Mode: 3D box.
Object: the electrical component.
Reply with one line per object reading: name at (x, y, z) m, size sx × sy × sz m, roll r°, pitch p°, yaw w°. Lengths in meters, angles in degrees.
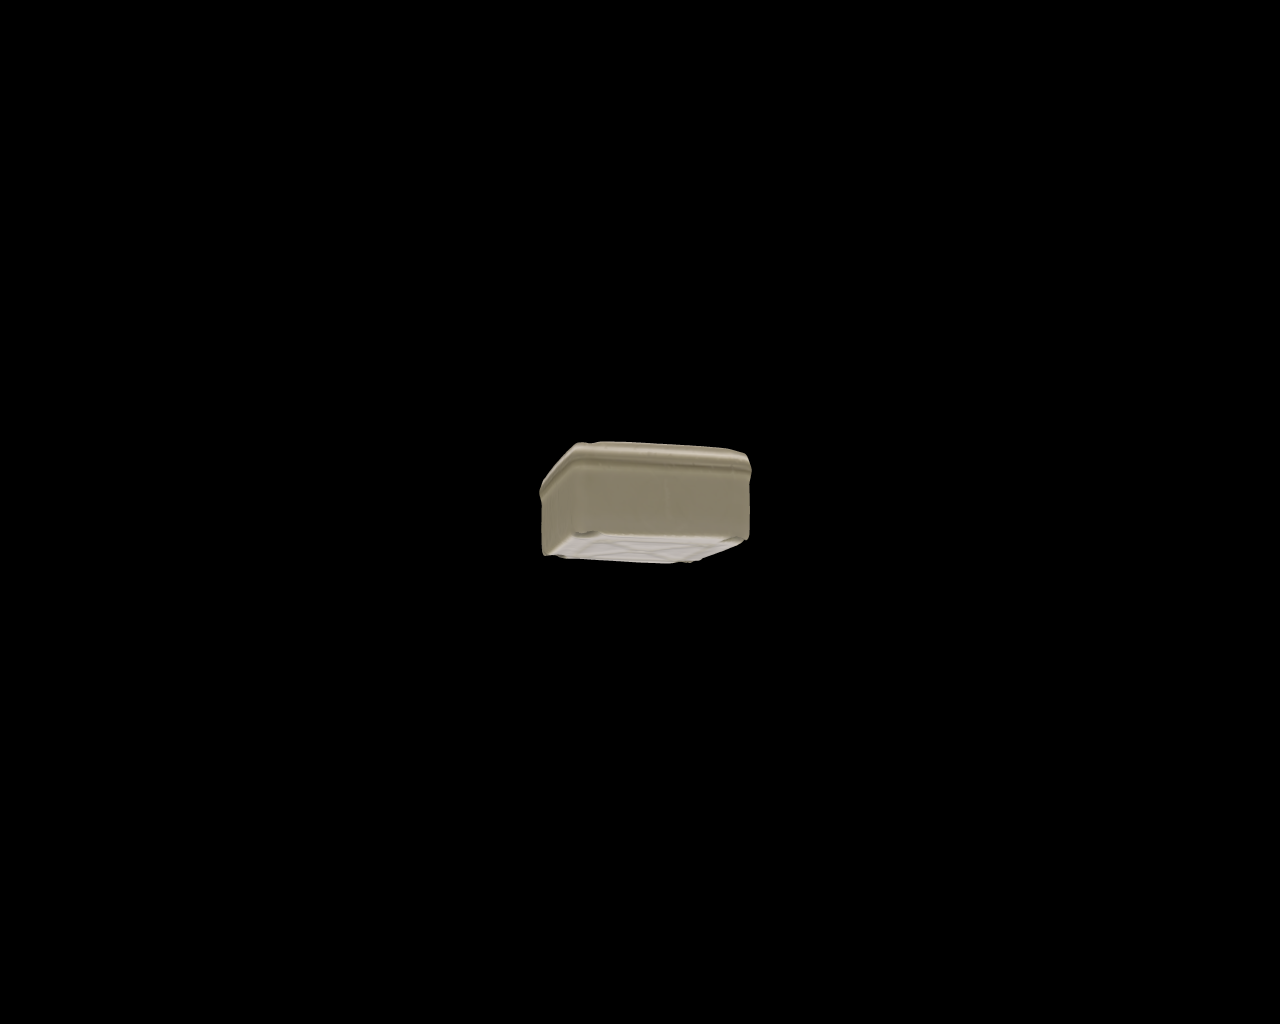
electrical component at (0.001, -0.003, 0.650) m, size 0.109 × 0.056 × 0.108 m, roll 3°, pitch -11°, yaw -16°
